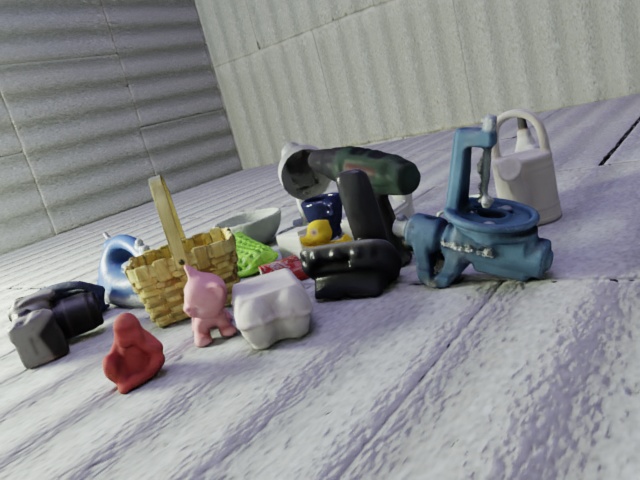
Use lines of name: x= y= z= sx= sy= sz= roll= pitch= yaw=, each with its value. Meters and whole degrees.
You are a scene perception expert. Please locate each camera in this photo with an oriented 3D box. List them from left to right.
camera: x=-0.447 y=0.133 z=0.973 sx=0.137 sy=0.101 sz=0.142 roll=-19 pitch=14 yaw=-19

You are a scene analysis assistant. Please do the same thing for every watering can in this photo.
watering can: x=0.344 y=-0.124 z=0.970 sx=0.100 sy=0.194 sz=0.173 roll=-12 pitch=13 yaw=11

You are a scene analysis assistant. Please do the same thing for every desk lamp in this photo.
desk lamp: x=-0.035 y=-0.124 z=1.344 sx=0.118 sy=0.214 sz=0.203 roll=-17 pitch=13 yaw=-8

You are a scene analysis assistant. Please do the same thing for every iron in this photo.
iron: x=-0.366 y=0.050 z=1.143 sx=0.119 sy=0.141 sz=0.257 roll=-26 pitch=17 yaw=-39

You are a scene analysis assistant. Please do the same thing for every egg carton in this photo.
egg carton: x=-0.067 y=0.092 z=0.796 sx=0.107 sy=0.069 sz=0.150 roll=-17 pitch=13 yaw=-11

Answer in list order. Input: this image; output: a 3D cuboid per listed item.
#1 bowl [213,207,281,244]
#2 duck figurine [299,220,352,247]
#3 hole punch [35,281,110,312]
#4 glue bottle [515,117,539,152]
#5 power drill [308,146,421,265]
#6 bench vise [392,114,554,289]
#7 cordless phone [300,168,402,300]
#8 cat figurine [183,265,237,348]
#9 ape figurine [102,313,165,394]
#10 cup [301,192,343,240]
bowl: x=-0.165 y=-0.020 z=1.361 sx=0.167 sy=0.075 sz=0.167 roll=-14 pitch=13 yaw=4
duck figurine: x=0.010 y=0.004 z=1.045 sx=0.105 sy=0.086 sz=0.077 roll=-19 pitch=14 yaw=-19
hole punch: x=-0.478 y=0.115 z=1.104 sx=0.108 sy=0.091 sz=0.101 roll=-14 pitch=13 yaw=4
glue bottle: x=0.393 y=-0.151 z=1.077 sx=0.037 sy=0.173 sz=0.078 roll=-22 pitch=15 yaw=-27
power drill: x=0.077 y=-0.058 z=0.957 sx=0.076 sy=0.208 sz=0.228 roll=-25 pitch=17 yaw=-37
bench vise: x=0.184 y=-0.044 z=0.755 sx=0.207 sy=0.220 sz=0.122 roll=-10 pitch=14 yaw=19
cordless phone: x=0.034 y=-0.011 z=0.859 sx=0.147 sy=0.185 sz=0.094 roll=-9 pitch=14 yaw=23
cat figurine: x=-0.166 y=0.085 z=0.828 sx=0.067 sy=0.118 sz=0.127 roll=-19 pitch=14 yaw=-16
ape figurine: x=-0.244 y=0.139 z=0.743 sx=0.077 sy=0.092 sz=0.076 roll=-14 pitch=13 yaw=4
cup: x=0.017 y=-0.046 z=1.225 sx=0.092 sy=0.095 sz=0.117 roll=-19 pitch=14 yaw=-16
